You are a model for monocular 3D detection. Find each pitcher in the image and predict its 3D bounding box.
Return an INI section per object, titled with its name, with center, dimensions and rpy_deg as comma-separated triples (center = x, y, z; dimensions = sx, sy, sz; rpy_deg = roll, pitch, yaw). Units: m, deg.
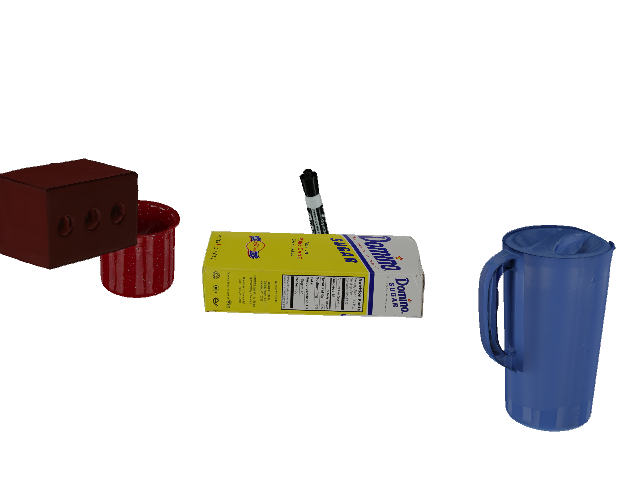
[pitcher]
center = 0.279, 0.110, 1.325
dimensions = 0.149, 0.243, 0.144
rpy_deg = 5, 18, 18

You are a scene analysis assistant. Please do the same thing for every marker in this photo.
[marker]
center = -0.003, -0.023, 1.167
dimensions = 0.020, 0.121, 0.020
rpy_deg = -9, 29, 5

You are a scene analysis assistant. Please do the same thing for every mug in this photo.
[mug]
center = -0.211, 0.006, 1.189
dimensions = 0.093, 0.081, 0.117
rpy_deg = -19, 35, -39

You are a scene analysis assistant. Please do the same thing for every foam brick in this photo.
[foam brick]
center = -0.164, -0.019, 0.691
dimensions = 0.051, 0.053, 0.078
rpy_deg = 17, 22, 33

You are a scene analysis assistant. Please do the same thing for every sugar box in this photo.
[sugar box]
center = -0.006, 0.026, 0.880
dimensions = 0.176, 0.048, 0.093
rpy_deg = -1, 20, -1
